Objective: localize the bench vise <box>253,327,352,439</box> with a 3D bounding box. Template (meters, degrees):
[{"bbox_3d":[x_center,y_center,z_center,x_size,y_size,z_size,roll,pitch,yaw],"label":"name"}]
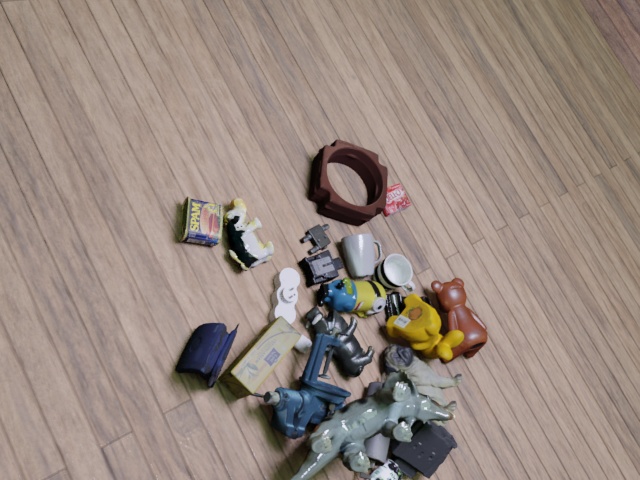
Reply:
[{"bbox_3d":[-0.016,0.300,1.157,0.223,0.129,0.240,23,79,-26],"label":"bench vise"}]

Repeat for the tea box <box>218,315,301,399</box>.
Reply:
[{"bbox_3d":[-0.128,0.250,1.147,0.068,0.098,0.169,44,57,-3],"label":"tea box"}]

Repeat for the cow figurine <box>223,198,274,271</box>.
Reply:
[{"bbox_3d":[-0.185,-0.013,1.253,0.098,0.068,0.167,-27,82,-28],"label":"cow figurine"}]

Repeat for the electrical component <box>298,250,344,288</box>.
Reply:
[{"bbox_3d":[0.013,0.068,1.331,0.119,0.048,0.075,-12,76,-29],"label":"electrical component"}]

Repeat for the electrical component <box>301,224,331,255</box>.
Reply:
[{"bbox_3d":[-0.003,-0.004,1.368,0.094,0.021,0.063,-33,86,-35],"label":"electrical component"}]

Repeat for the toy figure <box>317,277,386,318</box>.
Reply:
[{"bbox_3d":[0.081,0.135,1.318,0.180,0.082,0.089,11,66,-21],"label":"toy figure"}]

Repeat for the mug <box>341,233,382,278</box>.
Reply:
[{"bbox_3d":[0.110,0.042,1.380,0.109,0.081,0.107,0,79,-34],"label":"mug"}]

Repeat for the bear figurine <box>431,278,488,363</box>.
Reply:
[{"bbox_3d":[0.356,0.206,1.427,0.120,0.132,0.196,-7,54,-31],"label":"bear figurine"}]

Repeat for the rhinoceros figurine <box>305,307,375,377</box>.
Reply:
[{"bbox_3d":[0.041,0.233,1.264,0.112,0.073,0.190,-38,91,-24],"label":"rhinoceros figurine"}]

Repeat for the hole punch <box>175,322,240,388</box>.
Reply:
[{"bbox_3d":[-0.230,0.228,1.098,0.092,0.115,0.142,29,58,-5],"label":"hole punch"}]

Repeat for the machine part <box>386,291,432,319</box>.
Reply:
[{"bbox_3d":[0.231,0.171,1.406,0.139,0.039,0.084,2,63,-25],"label":"machine part"}]

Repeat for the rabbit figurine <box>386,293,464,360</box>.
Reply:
[{"bbox_3d":[0.273,0.234,1.331,0.122,0.163,0.173,-51,131,-26],"label":"rabbit figurine"}]

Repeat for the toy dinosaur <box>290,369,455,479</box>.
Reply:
[{"bbox_3d":[0.076,0.382,1.094,0.405,0.192,0.131,-21,80,-12],"label":"toy dinosaur"}]

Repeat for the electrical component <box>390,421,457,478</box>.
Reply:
[{"bbox_3d":[0.226,0.472,1.225,0.115,0.058,0.134,36,99,-6],"label":"electrical component"}]

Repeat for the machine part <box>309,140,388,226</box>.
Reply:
[{"bbox_3d":[0.076,-0.151,1.436,0.201,0.087,0.201,16,62,-20],"label":"machine part"}]

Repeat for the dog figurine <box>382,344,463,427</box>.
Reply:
[{"bbox_3d":[0.224,0.358,1.297,0.191,0.121,0.172,22,56,-1],"label":"dog figurine"}]

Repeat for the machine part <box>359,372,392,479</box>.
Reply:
[{"bbox_3d":[0.128,0.415,1.222,0.079,0.079,0.243,27,60,-15],"label":"machine part"}]
